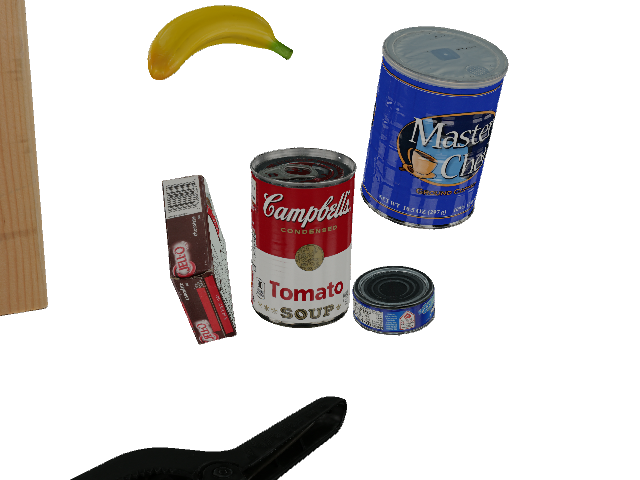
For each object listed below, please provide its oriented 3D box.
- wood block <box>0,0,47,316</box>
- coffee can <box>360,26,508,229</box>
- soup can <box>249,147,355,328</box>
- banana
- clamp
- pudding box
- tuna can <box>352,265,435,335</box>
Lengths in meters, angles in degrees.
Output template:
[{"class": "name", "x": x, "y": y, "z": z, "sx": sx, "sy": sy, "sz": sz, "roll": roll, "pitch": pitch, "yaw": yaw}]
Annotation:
[{"class": "wood block", "x": -0.216, "y": -0.064, "z": 0.612, "sx": 0.090, "sy": 0.206, "sz": 0.090, "roll": -9, "pitch": 27, "yaw": -24}, {"class": "coffee can", "x": 0.094, "y": -0.096, "z": 0.903, "sx": 0.102, "sy": 0.140, "sz": 0.103, "roll": 5, "pitch": 35, "yaw": -4}, {"class": "soup can", "x": -0.013, "y": -0.002, "z": 0.701, "sx": 0.068, "sy": 0.102, "sz": 0.068, "roll": 1, "pitch": 24, "yaw": -1}, {"class": "banana", "x": -0.105, "y": -0.196, "z": 1.031, "sx": 0.070, "sy": 0.037, "sz": 0.197, "roll": 44, "pitch": 38, "yaw": 20}, {"class": "clamp", "x": -0.050, "y": 0.134, "z": 0.574, "sx": 0.209, "sy": 0.036, "sz": 0.165, "roll": -1, "pitch": 19, "yaw": -14}, {"class": "pudding box", "x": -0.101, "y": 0.015, "z": 0.888, "sx": 0.039, "sy": 0.113, "sz": 0.090, "roll": -11, "pitch": -42, "yaw": 1}, {"class": "tuna can", "x": 0.076, "y": 0.061, "z": 1.105, "sx": 0.086, "sy": 0.034, "sz": 0.086, "roll": -3, "pitch": 29, "yaw": 1}]
